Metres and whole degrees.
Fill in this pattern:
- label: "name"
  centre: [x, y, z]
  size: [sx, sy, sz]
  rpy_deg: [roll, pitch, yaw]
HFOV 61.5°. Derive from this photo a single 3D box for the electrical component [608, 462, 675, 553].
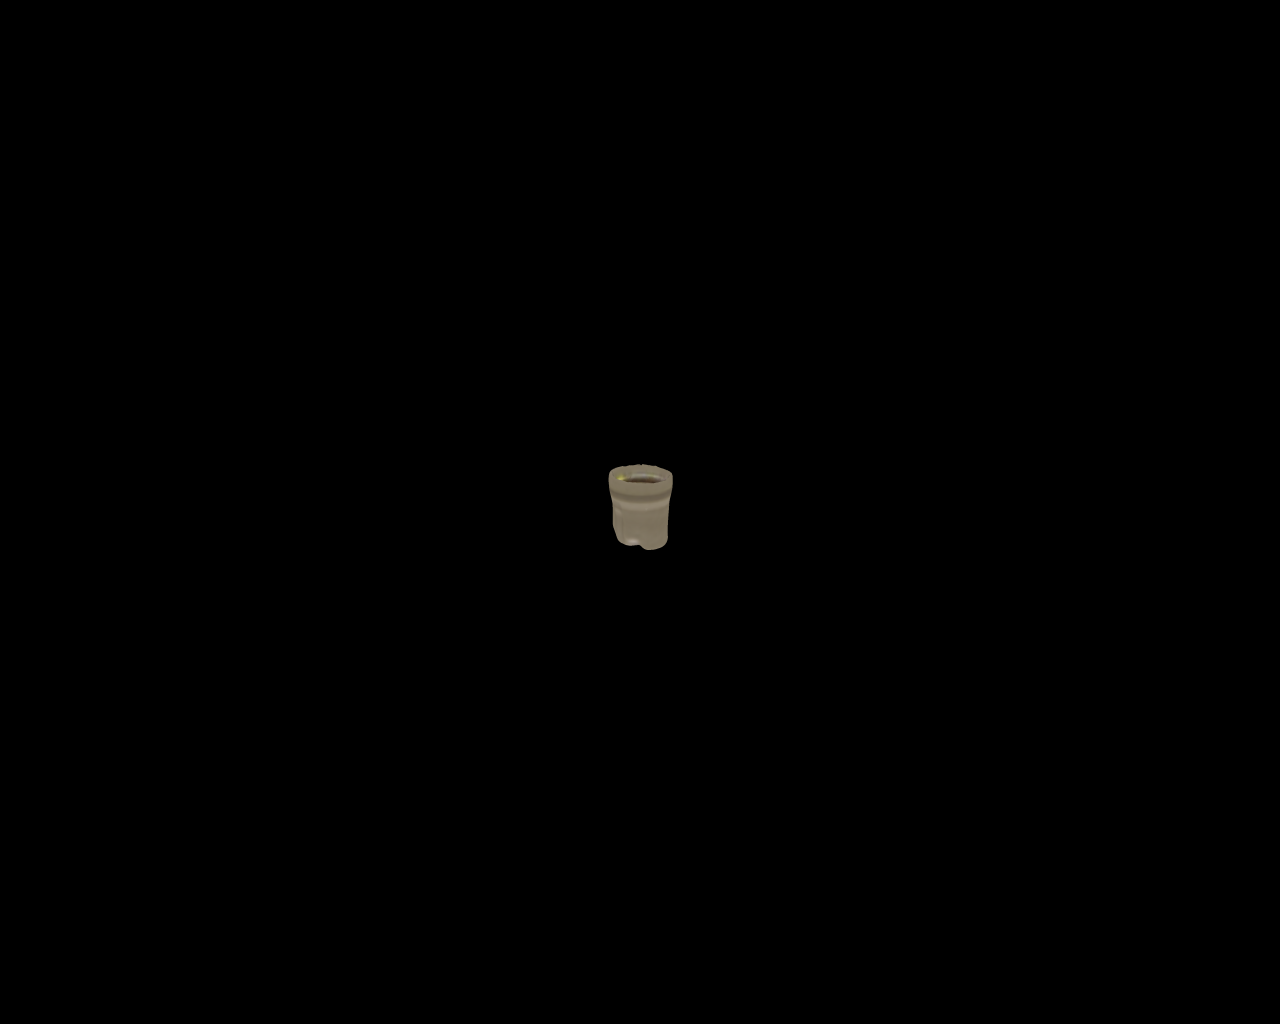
- label: "electrical component"
  centre: [0.001, -0.003, 0.650]
  size: [0.040, 0.046, 0.040]
  rpy_deg: [0, 20, 0]
